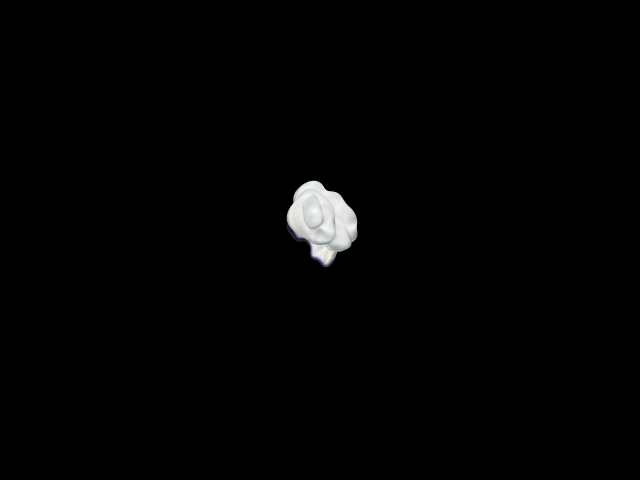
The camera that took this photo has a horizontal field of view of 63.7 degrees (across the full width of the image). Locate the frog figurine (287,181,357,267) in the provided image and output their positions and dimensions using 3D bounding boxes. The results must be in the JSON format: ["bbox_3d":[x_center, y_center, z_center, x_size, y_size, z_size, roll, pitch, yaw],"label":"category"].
[{"bbox_3d":[0.003,-0.043,0.850,0.123,0.140,0.156,-18,-27,-9],"label":"frog figurine"}]
